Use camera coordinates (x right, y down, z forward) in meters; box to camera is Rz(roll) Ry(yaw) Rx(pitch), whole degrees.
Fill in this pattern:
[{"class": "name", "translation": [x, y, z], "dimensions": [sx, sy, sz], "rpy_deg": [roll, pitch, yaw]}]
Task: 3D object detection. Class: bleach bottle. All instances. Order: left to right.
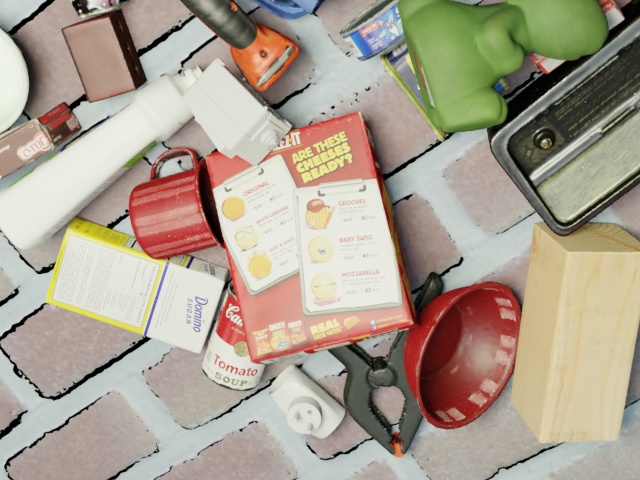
[{"class": "bleach bottle", "translation": [-0.212, -0.091, 1.077], "dimensions": [0.251, 0.102, 0.068], "rpy_deg": [-36, 98, 7]}]

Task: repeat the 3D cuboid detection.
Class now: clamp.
[{"class": "clamp", "translation": [0.056, 0.138, 1.154], "dimensions": [0.164, 0.036, 0.210], "rpy_deg": [-4, 109, 7]}]

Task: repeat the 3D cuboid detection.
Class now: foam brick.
[{"class": "foam brick", "translation": [-0.213, -0.183, 1.058], "dimensions": [0.051, 0.053, 0.078], "rpy_deg": [-15, 108, 10]}]

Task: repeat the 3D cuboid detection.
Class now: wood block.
[{"class": "wood block", "translation": [0.261, 0.093, 1.084], "dimensions": [0.090, 0.091, 0.206], "rpy_deg": [0, 109, -10]}]

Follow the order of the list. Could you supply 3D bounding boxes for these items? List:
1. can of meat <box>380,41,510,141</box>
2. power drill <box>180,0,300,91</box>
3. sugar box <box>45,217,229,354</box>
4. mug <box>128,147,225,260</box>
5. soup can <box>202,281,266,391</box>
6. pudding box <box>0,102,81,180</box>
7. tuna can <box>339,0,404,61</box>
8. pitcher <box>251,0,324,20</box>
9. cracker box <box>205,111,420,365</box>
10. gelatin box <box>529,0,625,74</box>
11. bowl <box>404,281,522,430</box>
[{"class": "can of meat", "translation": [0.121, -0.162, 1.034], "dimensions": [0.084, 0.057, 0.102], "rpy_deg": [-36, 103, 13]}, {"class": "power drill", "translation": [-0.114, -0.228, 0.993], "dimensions": [0.187, 0.184, 0.057], "rpy_deg": [39, 97, -29]}, {"class": "sugar box", "translation": [-0.195, 0.049, 1.142], "dimensions": [0.176, 0.048, 0.093], "rpy_deg": [19, 110, -6]}, {"class": "mug", "translation": [-0.144, -0.038, 1.090], "dimensions": [0.081, 0.093, 0.117], "rpy_deg": [-14, 77, 14]}, {"class": "soup can", "translation": [-0.081, 0.101, 1.137], "dimensions": [0.068, 0.068, 0.102], "rpy_deg": [20, 111, -2]}, {"class": "pudding box", "translation": [-0.306, -0.092, 1.078], "dimensions": [0.113, 0.090, 0.039], "rpy_deg": [-25, 103, 13]}, {"class": "tuna can", "translation": [0.062, -0.206, 1.008], "dimensions": [0.086, 0.086, 0.033], "rpy_deg": [-33, 105, 15]}, {"class": "pitcher", "translation": [-0.073, -0.315, 0.969], "dimensions": [0.243, 0.145, 0.149], "rpy_deg": [32, 97, -2]}, {"class": "cracker box", "translation": [-0.007, 0.001, 1.053], "dimensions": [0.164, 0.072, 0.214], "rpy_deg": [-15, 80, 9]}, {"class": "gelatin box", "translation": [0.226, -0.210, 0.995], "dimensions": [0.089, 0.073, 0.030], "rpy_deg": [-35, 145, 21]}, {"class": "bowl", "translation": [0.138, 0.111, 1.103], "dimensions": [0.055, 0.161, 0.162], "rpy_deg": [23, 118, 44]}]
